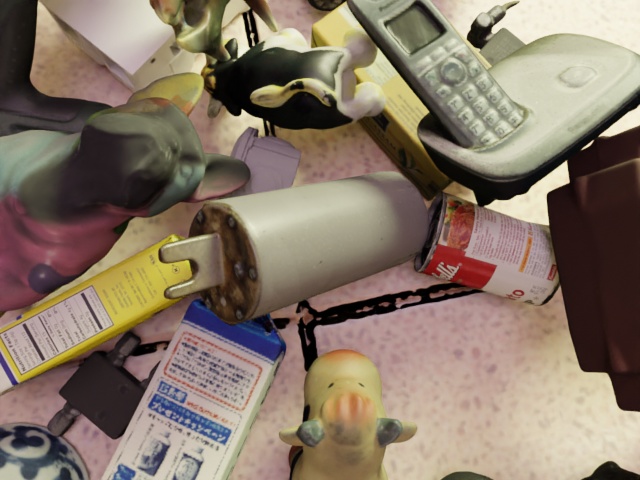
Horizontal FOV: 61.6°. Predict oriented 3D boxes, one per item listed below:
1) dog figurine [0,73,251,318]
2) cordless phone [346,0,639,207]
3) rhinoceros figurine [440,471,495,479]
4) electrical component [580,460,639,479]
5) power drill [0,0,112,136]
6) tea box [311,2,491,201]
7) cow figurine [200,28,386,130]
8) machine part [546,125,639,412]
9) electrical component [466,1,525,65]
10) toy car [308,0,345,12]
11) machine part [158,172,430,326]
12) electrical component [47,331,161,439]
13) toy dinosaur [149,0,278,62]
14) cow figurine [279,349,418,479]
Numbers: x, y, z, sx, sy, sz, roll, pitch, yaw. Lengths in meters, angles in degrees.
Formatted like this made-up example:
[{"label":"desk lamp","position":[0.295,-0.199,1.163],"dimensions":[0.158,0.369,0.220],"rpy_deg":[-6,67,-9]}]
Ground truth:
[{"label":"dog figurine","position":[-0.164,-0.031,0.373],"dimensions":[0.219,0.191,0.108],"rpy_deg":[-27,96,-12]},{"label":"cordless phone","position":[0.116,-0.129,0.379],"dimensions":[0.146,0.088,0.184],"rpy_deg":[-36,87,-9]},{"label":"rhinoceros figurine","position":[0.136,0.198,0.334],"dimensions":[0.112,0.190,0.073],"rpy_deg":[44,76,-12]},{"label":"electrical component","position":[0.243,0.228,0.385],"dimensions":[0.048,0.074,0.119],"rpy_deg":[-30,77,-8]},{"label":"power drill","position":[-0.270,-0.136,0.394],"dimensions":[0.232,0.086,0.207],"rpy_deg":[8,116,-7]},{"label":"tea box","position":[0.080,-0.131,0.459],"dimensions":[0.098,0.068,0.169],"rpy_deg":[-37,84,-9]},{"label":"cow figurine","position":[-0.042,-0.121,0.417],"dimensions":[0.168,0.068,0.098],"rpy_deg":[13,34,32]},{"label":"machine part","position":[0.276,0.019,0.393],"dimensions":[0.201,0.087,0.201],"rpy_deg":[0,76,-25]},{"label":"electrical component","position":[0.166,-0.161,0.481],"dimensions":[0.078,0.045,0.102],"rpy_deg":[-39,82,-11]},{"label":"toy car","position":[0.069,-0.268,0.496],"dimensions":[0.202,0.053,0.089],"rpy_deg":[-12,68,-1]},{"label":"machine part","position":[-0.001,-0.001,0.377],"dimensions":[0.243,0.079,0.079],"rpy_deg":[-15,76,-44]},{"label":"electrical component","position":[-0.163,0.121,0.417],"dimensions":[0.063,0.021,0.094],"rpy_deg":[39,78,5]},{"label":"toy dinosaur","position":[-0.164,-0.279,0.383],"dimensions":[0.131,0.192,0.405],"rpy_deg":[-46,63,0]},{"label":"cow figurine","position":[0.012,0.172,0.361],"dimensions":[0.085,0.127,0.195],"rpy_deg":[2,80,-5]}]
